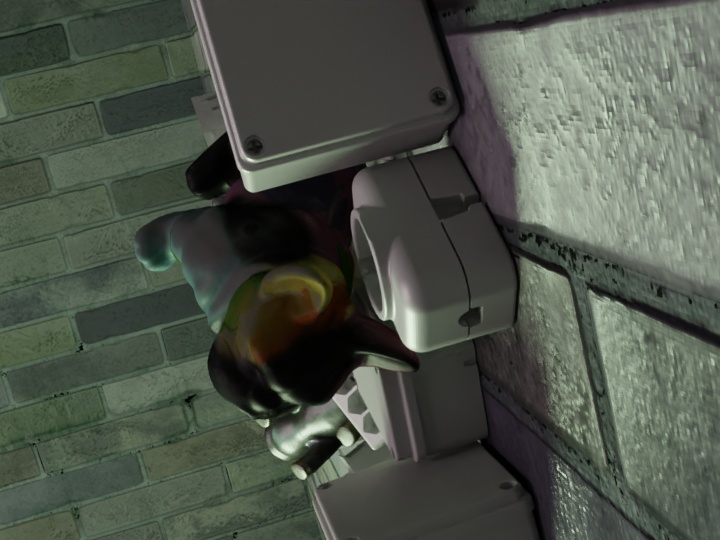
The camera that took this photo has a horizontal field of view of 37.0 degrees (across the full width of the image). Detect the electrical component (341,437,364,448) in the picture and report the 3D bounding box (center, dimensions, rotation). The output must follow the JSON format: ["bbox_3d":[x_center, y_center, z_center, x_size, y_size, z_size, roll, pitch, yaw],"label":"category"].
[{"bbox_3d":[-0.024,0.113,1.046,0.057,0.078,0.113,-154,49,-83],"label":"electrical component"}]

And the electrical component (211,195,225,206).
[{"bbox_3d":[-0.077,-0.028,1.042,0.056,0.109,0.108,-145,41,-73],"label":"electrical component"}]

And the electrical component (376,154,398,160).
[{"bbox_3d":[-0.008,-0.098,0.616,0.075,0.083,0.047,-50,-44,-52],"label":"electrical component"}]

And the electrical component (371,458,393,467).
[{"bbox_3d":[0.036,0.167,0.755,0.080,0.080,0.051,88,169,-57],"label":"electrical component"}]

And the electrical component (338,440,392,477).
[{"bbox_3d":[0.021,0.164,0.883,0.063,0.081,0.042,52,171,1],"label":"electrical component"}]

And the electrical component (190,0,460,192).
[{"bbox_3d":[-0.020,-0.106,0.529,0.056,0.109,0.108,110,144,-79],"label":"electrical component"}]

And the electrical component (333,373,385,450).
[{"bbox_3d":[0.017,0.075,0.781,0.083,0.047,0.076,50,-151,13],"label":"electrical component"}]

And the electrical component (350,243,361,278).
[{"bbox_3d":[0.000,0.000,0.794,0.055,0.047,0.055,165,90,-82],"label":"electrical component"}]

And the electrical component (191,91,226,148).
[{"bbox_3d":[-0.072,-0.064,0.835,0.089,0.062,0.150,-119,10,-61],"label":"electrical component"}]

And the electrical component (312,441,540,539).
[{"bbox_3d":[0.037,0.149,0.615,0.109,0.109,0.056,-145,38,-77],"label":"electrical component"}]

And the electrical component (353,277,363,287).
[{"bbox_3d":[0.005,0.022,0.737,0.044,0.065,0.044,177,90,-67],"label":"electrical component"}]

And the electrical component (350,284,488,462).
[{"bbox_3d":[0.030,0.058,0.667,0.113,0.057,0.078,-124,21,-65],"label":"electrical component"}]

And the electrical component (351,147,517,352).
[{"bbox_3d":[0.032,-0.010,0.530,0.053,0.059,0.095,85,167,-50],"label":"electrical component"}]
